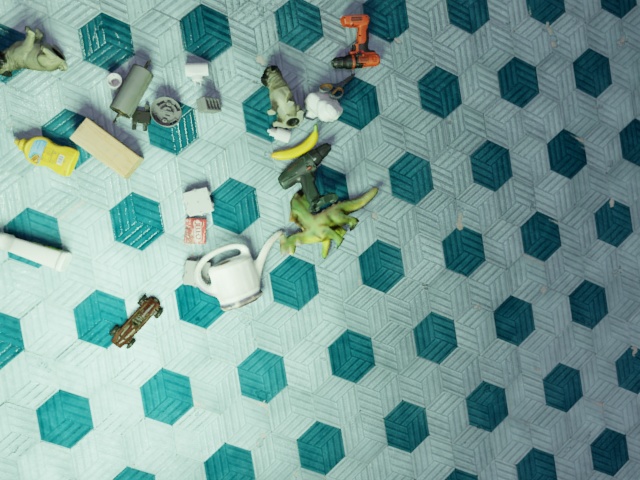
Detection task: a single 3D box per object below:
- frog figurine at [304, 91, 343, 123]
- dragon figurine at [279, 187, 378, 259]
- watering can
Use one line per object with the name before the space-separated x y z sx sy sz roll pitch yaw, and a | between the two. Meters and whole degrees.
frog figurine | 0.015 -0.471 1.802 0.137 0.159 0.123 28 84 -9
dragon figurine | 0.006 -0.093 1.840 0.243 0.121 0.415 37 75 -1
watering can | -0.257 0.109 1.781 0.350 0.104 0.223 -21 100 -23
